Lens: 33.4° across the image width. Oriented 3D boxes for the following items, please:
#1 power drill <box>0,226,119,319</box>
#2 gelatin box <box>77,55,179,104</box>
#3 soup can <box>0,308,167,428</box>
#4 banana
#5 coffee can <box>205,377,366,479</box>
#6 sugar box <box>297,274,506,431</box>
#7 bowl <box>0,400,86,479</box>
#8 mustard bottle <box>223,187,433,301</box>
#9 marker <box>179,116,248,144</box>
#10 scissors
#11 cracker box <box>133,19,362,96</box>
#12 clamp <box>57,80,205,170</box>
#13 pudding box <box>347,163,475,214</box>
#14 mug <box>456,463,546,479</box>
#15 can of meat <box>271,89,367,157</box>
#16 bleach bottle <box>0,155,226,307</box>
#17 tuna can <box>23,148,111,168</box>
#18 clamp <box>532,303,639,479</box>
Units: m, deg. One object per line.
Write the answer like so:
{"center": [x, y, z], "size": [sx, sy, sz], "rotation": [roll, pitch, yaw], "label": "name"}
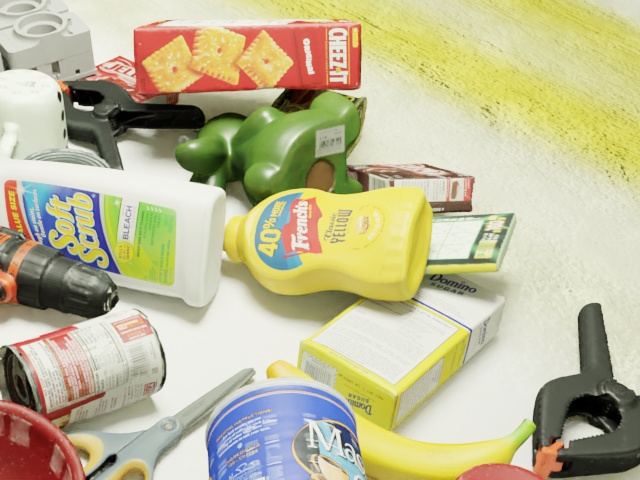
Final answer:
{"center": [-0.268, 0.051, 0.799], "size": [0.184, 0.057, 0.187], "rotation": [15, 27, 14], "label": "power drill"}
{"center": [-0.209, -0.165, 1.158], "size": [0.089, 0.030, 0.073], "rotation": [26, 37, 21], "label": "gelatin box"}
{"center": [-0.169, 0.093, 0.762], "size": [0.102, 0.068, 0.069], "rotation": [-17, 43, -35], "label": "soup can"}
{"center": [0.051, 0.142, 0.763], "size": [0.198, 0.037, 0.069], "rotation": [14, 68, 2], "label": "banana"}
{"center": [-0.018, 0.170, 0.663], "size": [0.102, 0.103, 0.140], "rotation": [4, 35, -11], "label": "coffee can"}
{"center": [0.069, 0.080, 0.869], "size": [0.093, 0.048, 0.175], "rotation": [27, 34, 27], "label": "sugar box"}
{"center": [-0.225, 0.169, 0.648], "size": [0.162, 0.055, 0.162], "rotation": [7, 34, -5], "label": "bowl"}
{"center": [-0.006, 0.001, 0.900], "size": [0.192, 0.058, 0.096], "rotation": [1, 59, 24], "label": "mustard bottle"}
{"center": [-0.096, -0.116, 1.129], "size": [0.120, 0.020, 0.020], "rotation": [-24, 47, -40], "label": "marker"}
{"center": [-0.129, 0.134, 0.761], "size": [0.096, 0.016, 0.201], "rotation": [20, 35, 13], "label": "scissors"}
{"center": [-0.070, -0.185, 1.072], "size": [0.213, 0.072, 0.164], "rotation": [-1, 13, -2], "label": "cracker box"}
{"center": [-0.213, -0.113, 1.070], "size": [0.172, 0.039, 0.120], "rotation": [19, 47, 28], "label": "clamp"}
{"center": [0.085, -0.051, 1.035], "size": [0.090, 0.039, 0.114], "rotation": [-4, 14, -20], "label": "pudding box"}
{"center": [0.123, 0.202, 0.675], "size": [0.117, 0.081, 0.093], "rotation": [22, 36, 16], "label": "mug"}
{"center": [-0.005, -0.123, 1.133], "size": [0.084, 0.057, 0.102], "rotation": [16, 34, 12], "label": "can of meat"}
{"center": [-0.209, -0.013, 0.895], "size": [0.251, 0.102, 0.068], "rotation": [8, 13, 7], "label": "bleach bottle"}
{"center": [-0.234, -0.048, 0.979], "size": [0.086, 0.034, 0.086], "rotation": [7, 34, -5], "label": "tuna can"}
{"center": [0.228, 0.125, 0.855], "size": [0.209, 0.036, 0.165], "rotation": [-19, 44, -36], "label": "clamp"}
